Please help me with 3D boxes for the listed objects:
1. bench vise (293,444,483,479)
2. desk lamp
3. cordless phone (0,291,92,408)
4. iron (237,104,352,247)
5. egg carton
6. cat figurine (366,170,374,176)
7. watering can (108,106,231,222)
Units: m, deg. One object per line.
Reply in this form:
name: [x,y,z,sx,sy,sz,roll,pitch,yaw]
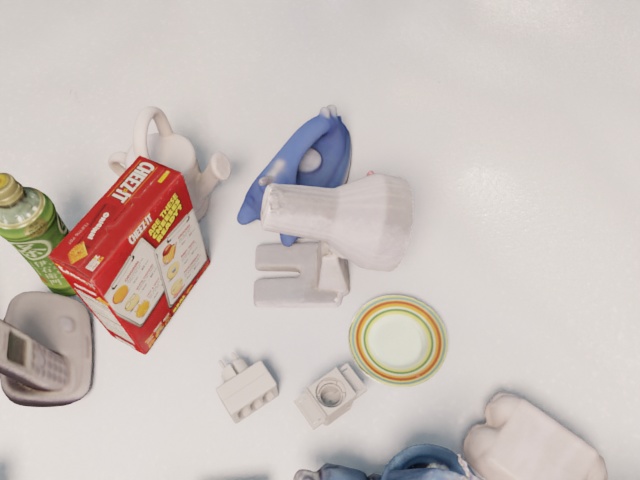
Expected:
bench vise: [0.078,0.266,0.564,0.207,0.220,0.121,-7,58,-4]
desk lamp: [0.007,0.003,0.734,0.203,0.214,0.118,-2,58,-1]
cordless phone: [-0.346,0.112,0.683,0.094,0.185,0.147,-13,59,-7]
iron: [-0.020,-0.123,0.855,0.118,0.141,0.259,25,61,15]
egg carton: [0.245,0.255,0.660,0.150,0.069,0.107,34,64,19]
cat figurine: [0.073,-0.039,0.816,0.067,0.118,0.128,1,58,1]
watering can: [-0.215,-0.107,0.815,0.173,0.194,0.101,-11,58,-6]
